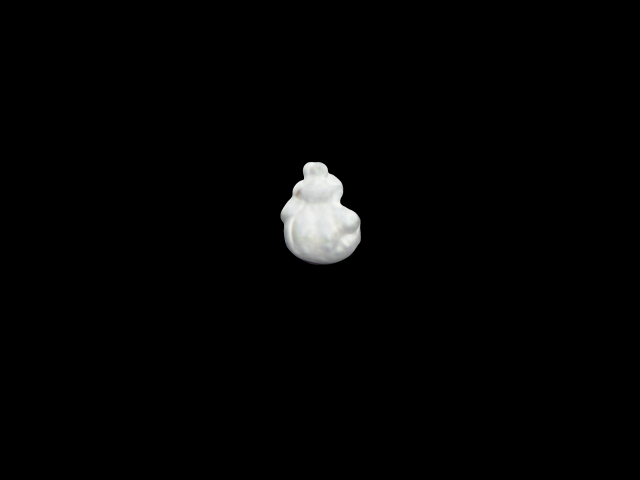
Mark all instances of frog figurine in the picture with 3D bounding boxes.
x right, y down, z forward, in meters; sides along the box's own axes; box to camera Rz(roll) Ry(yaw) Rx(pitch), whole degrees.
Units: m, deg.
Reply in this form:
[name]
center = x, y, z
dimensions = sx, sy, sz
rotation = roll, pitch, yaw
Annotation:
[frog figurine]
center = 0.003, -0.043, 0.850
dimensions = 0.138, 0.156, 0.125
rotation = 21, 42, 25
